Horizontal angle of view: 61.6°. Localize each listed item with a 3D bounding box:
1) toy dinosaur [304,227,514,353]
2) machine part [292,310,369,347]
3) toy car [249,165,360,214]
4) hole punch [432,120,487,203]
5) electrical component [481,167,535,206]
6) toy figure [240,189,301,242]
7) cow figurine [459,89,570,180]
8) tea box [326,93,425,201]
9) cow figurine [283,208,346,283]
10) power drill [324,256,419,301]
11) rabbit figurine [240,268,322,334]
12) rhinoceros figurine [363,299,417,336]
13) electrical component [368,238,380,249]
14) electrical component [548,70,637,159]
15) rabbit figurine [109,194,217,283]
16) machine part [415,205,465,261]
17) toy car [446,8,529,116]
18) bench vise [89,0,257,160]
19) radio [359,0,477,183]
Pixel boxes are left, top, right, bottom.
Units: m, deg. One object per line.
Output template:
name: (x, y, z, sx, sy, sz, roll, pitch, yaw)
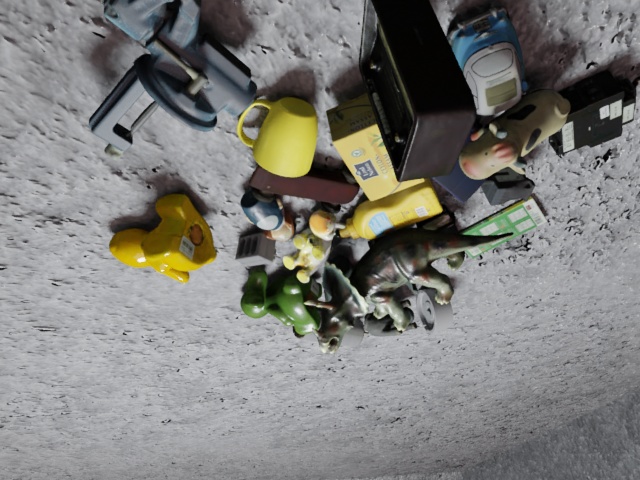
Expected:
toy dinosaur: (0.148, 0.052, 1.017, 0.405, 0.131, 0.192, -41, 119, 11)
machine part: (0.022, 0.213, 1.306, 0.243, 0.079, 0.079, 17, 135, -34)
toy car: (-0.022, -0.097, 0.888, 0.202, 0.053, 0.089, 7, 136, -32)
hole punch: (0.233, -0.136, 0.888, 0.116, 0.092, 0.142, -38, 134, 26)
electrical component: (0.315, -0.102, 0.966, 0.119, 0.075, 0.047, -10, 144, -11)
toy figure: (-0.085, -0.036, 0.952, 0.064, 0.058, 0.154, -1, 153, 28)
cow figurine: (0.285, -0.152, 0.787, 0.195, 0.085, 0.127, -35, -172, -14)
tea box: (0.087, -0.139, 0.813, 0.098, 0.068, 0.169, -22, 147, 16)
cow figurine: (0.000, -0.002, 1.003, 0.098, 0.068, 0.167, -41, 168, -44)
power drill: (0.109, 0.099, 1.187, 0.207, 0.086, 0.231, -10, 145, 8)
rabbit figurine: (-0.099, 0.132, 1.129, 0.170, 0.121, 0.159, -10, 154, 22)
rhinoceros figurine: (0.168, 0.191, 1.273, 0.112, 0.073, 0.190, -25, 168, 27)
electrical component: (0.142, 0.010, 1.076, 0.102, 0.078, 0.045, -8, -175, 2)
electrical component: (0.444, -0.206, 0.879, 0.134, 0.058, 0.114, -21, 145, 12)
rabbit figurine: (-0.274, 0.005, 0.927, 0.173, 0.122, 0.162, -9, 156, 19)
machine part: (0.254, -0.010, 1.098, 0.084, 0.039, 0.138, -35, 127, 14)
toy car: (0.238, -0.230, 0.745, 0.109, 0.103, 0.161, -19, 146, 8)
bench vise: (-0.206, -0.193, 0.646, 0.240, 0.129, 0.223, -39, 138, 23)
radio: (0.108, -0.190, 0.654, 0.073, 0.230, 0.131, -7, 149, -7)
